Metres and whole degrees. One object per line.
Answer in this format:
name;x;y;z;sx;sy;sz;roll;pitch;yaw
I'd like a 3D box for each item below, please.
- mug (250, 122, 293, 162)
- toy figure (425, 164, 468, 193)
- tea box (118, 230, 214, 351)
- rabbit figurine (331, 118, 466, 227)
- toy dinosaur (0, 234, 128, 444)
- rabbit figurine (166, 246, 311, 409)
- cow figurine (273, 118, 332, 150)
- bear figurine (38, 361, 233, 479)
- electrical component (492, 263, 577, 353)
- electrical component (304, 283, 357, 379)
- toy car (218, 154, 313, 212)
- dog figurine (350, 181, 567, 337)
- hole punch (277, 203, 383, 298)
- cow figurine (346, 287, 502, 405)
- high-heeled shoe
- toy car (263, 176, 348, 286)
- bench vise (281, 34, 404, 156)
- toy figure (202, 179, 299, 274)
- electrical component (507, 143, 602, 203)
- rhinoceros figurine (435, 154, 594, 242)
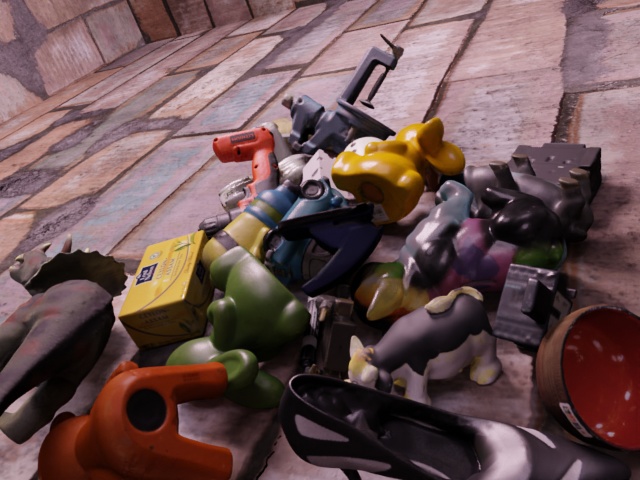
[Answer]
mug;-0.084;-0.170;1.025;0.110;0.107;0.081;-18;33;5
toy figure;0.199;-0.091;0.803;0.064;0.057;0.155;9;17;-30
tea box;-0.208;0.066;0.762;0.098;0.068;0.170;-16;33;6
rabbit figurine;0.121;-0.117;0.769;0.162;0.121;0.173;-24;18;50
toy dinosaur;-0.301;0.099;0.623;0.192;0.131;0.405;-51;28;-12
rabbit figurine;-0.091;0.121;0.606;0.170;0.121;0.159;-44;43;-5
cow figurine;-0.029;-0.216;1.094;0.195;0.085;0.127;6;33;33
bear figurine;-0.186;0.198;0.518;0.196;0.132;0.120;-44;45;38
electrical component;0.193;0.063;0.492;0.048;0.119;0.074;9;81;42
electrical component;0.011;0.102;0.568;0.045;0.102;0.078;9;12;-7
toy car;-0.084;-0.103;0.968;0.202;0.056;0.074;-27;32;-11
dog figurine;0.140;0.042;0.585;0.192;0.108;0.219;17;50;40
hole punch;0.019;0.012;0.625;0.116;0.092;0.142;-16;-10;2
cow figurine;0.085;0.109;0.509;0.167;0.098;0.068;-20;30;-12
high-heeled shoe;0.095;0.144;0.408;0.249;0.145;0.086;-11;33;16
toy car;-0.002;-0.002;0.732;0.103;0.109;0.161;24;58;21
bench vise;0.055;-0.240;0.940;0.224;0.240;0.129;36;13;19
toy figure;-0.092;-0.011;0.780;0.089;0.082;0.180;29;73;19
electrical component;0.314;-0.086;0.732;0.115;0.058;0.134;11;42;36
rhinoceros figurine;0.238;-0.047;0.668;0.191;0.112;0.073;14;28;33
